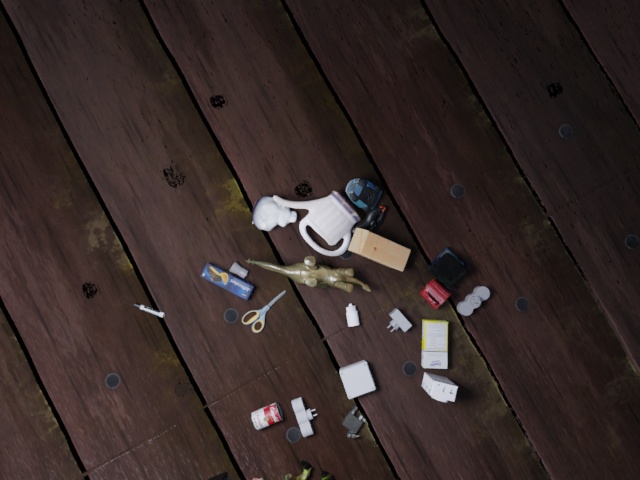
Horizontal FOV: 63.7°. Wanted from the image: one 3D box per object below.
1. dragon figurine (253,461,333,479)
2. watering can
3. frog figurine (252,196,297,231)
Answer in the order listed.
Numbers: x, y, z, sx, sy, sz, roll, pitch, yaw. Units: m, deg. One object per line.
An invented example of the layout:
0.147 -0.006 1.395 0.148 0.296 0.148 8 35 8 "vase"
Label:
-0.058 0.960 1.868 0.411 0.123 0.240 29 103 3 "dragon figurine"
0.006 -0.097 1.932 0.225 0.105 0.344 -44 106 -3 "watering can"
-0.171 -0.094 1.940 0.160 0.120 0.140 18 67 12 "frog figurine"
